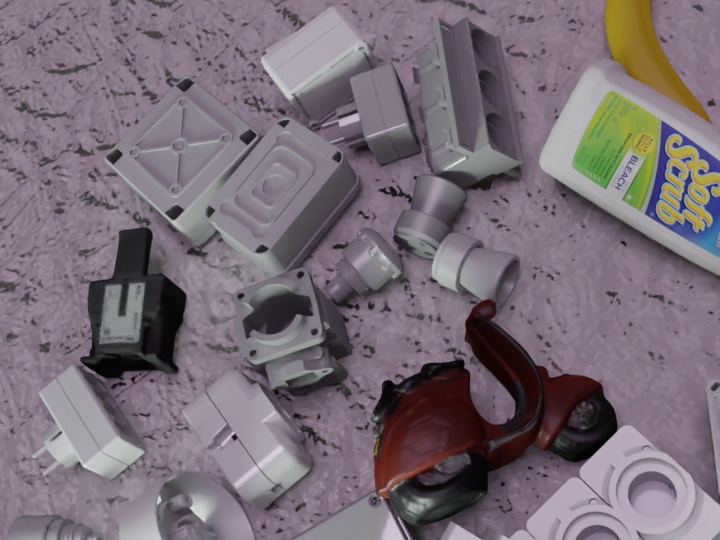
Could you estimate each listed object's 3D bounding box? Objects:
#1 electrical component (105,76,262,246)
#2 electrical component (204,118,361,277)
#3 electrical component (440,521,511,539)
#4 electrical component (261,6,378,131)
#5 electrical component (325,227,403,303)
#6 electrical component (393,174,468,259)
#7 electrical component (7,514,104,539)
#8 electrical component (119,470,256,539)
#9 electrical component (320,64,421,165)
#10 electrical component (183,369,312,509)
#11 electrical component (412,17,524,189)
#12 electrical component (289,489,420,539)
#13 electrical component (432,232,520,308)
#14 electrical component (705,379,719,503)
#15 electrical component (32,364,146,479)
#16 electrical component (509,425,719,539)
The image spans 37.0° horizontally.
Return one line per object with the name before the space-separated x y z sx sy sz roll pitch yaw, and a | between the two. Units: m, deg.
electrical component | -0.146 -0.096 0.941 0.108 0.056 0.109 -47 62 -6
electrical component | -0.063 -0.059 0.898 0.078 0.057 0.113 35 81 27
electrical component | 0.089 0.199 0.671 0.089 0.050 0.055 27 79 26
electrical component | -0.029 -0.182 0.938 0.096 0.061 0.061 -36 62 0
electrical component | 0.000 0.000 0.861 0.062 0.048 0.048 -41 62 5
electrical component | 0.056 -0.042 0.861 0.045 0.045 0.055 18 75 23
electrical component | -0.240 0.213 0.846 0.078 0.040 0.040 -5 66 15
electrical component | -0.127 0.199 0.787 0.064 0.099 0.099 -29 62 11
electrical component | 0.004 -0.125 0.911 0.077 0.047 0.065 -18 63 10
electrical component | -0.083 0.126 0.827 0.059 0.053 0.095 -40 62 -2
electrical component | 0.086 -0.133 0.876 0.063 0.079 0.121 -28 58 38
electrical component | 0.000 0.228 0.755 0.109 0.056 0.108 -31 62 3
electrical component | 0.090 -0.001 0.832 0.055 0.045 0.045 24 77 25
electrical component | 0.268 0.113 0.721 0.062 0.061 0.096 -7 58 16
electrical component | -0.232 0.135 0.873 0.076 0.047 0.083 -40 62 -3
electrical component | 0.161 0.189 0.718 0.150 0.061 0.089 -44 62 -4
